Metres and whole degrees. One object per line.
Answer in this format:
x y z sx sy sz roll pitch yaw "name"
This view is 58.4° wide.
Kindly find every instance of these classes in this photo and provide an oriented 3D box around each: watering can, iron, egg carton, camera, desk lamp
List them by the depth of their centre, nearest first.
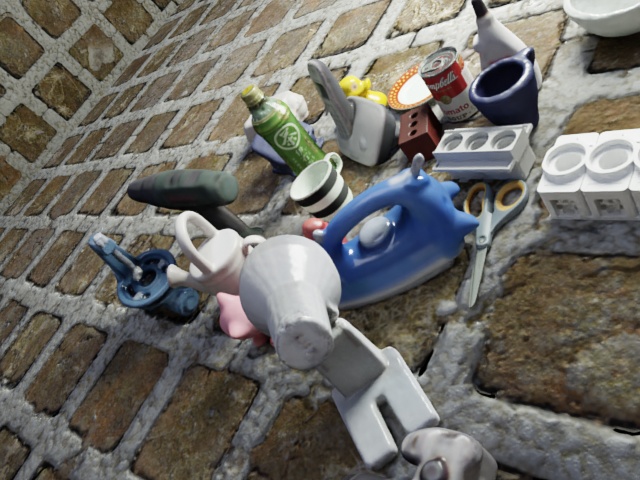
0.076 0.244 0.534 0.136 0.101 0.143 -4 51 42 "camera"
0.010 0.112 0.637 0.118 0.214 0.202 -41 35 4 "desk lamp"
0.069 -0.004 0.763 0.258 0.142 0.118 -33 36 15 "iron"
-0.164 0.036 0.905 0.173 0.195 0.100 -40 35 5 "watering can"
-0.099 -0.265 1.263 0.149 0.070 0.107 -9 47 39 "egg carton"

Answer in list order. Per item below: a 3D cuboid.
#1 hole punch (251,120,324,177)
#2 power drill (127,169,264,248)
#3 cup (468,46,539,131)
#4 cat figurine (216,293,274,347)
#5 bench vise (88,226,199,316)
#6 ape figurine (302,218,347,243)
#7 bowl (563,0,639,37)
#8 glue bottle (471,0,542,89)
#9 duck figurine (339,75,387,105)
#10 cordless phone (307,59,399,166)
-0.064 -0.191 1.132 0.100 0.091 0.109 17 66 51 "hole punch"
-0.209 -0.048 1.024 0.228 0.209 0.076 -10 47 39 "power drill"
0.275 -0.202 0.805 0.118 0.095 0.091 -51 36 -11 "cup"
-0.098 0.101 0.839 0.067 0.118 0.128 -7 49 40 "cat figurine"
-0.348 0.063 1.035 0.206 0.220 0.121 -12 46 37 "bench vise"
0.008 0.003 0.859 0.076 0.092 0.078 -18 43 32 "ape figurine"
0.438 -0.342 0.807 0.167 0.075 0.167 -26 39 23 "bowl"
0.259 -0.280 0.834 0.078 0.174 0.037 -17 43 32 "glue bottle"
0.065 -0.272 1.093 0.104 0.086 0.077 -15 44 35 "duck figurine"
0.049 -0.219 0.967 0.094 0.186 0.147 -48 35 -6 "cordless phone"
